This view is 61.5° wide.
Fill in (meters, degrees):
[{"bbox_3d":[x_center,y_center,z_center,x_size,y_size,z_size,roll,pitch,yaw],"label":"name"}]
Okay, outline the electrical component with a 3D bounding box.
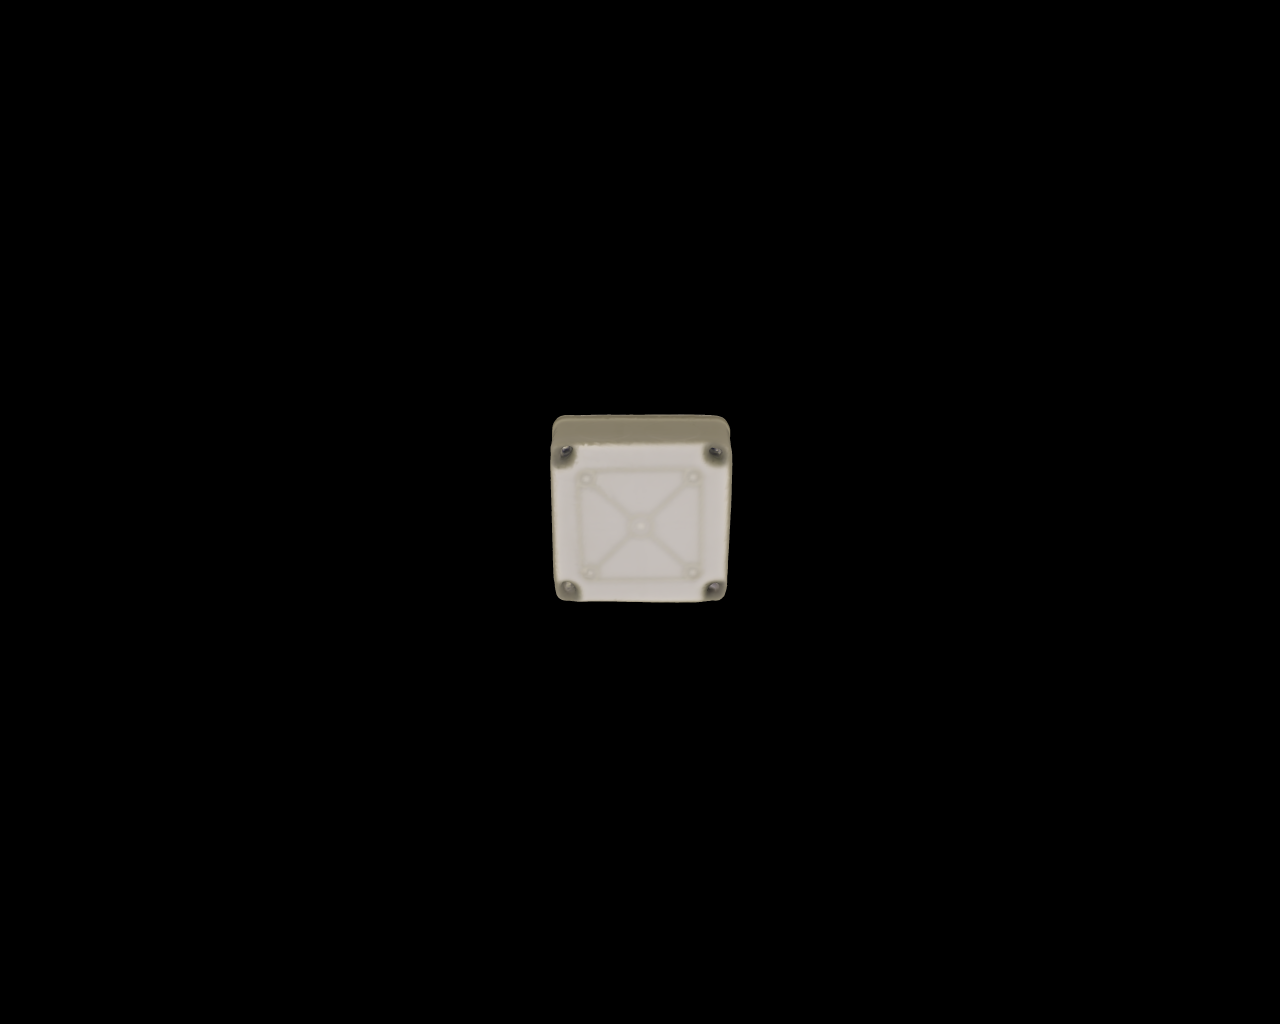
[{"bbox_3d":[0.001,-0.003,0.650,0.109,0.108,0.056,0,24,0],"label":"electrical component"}]
